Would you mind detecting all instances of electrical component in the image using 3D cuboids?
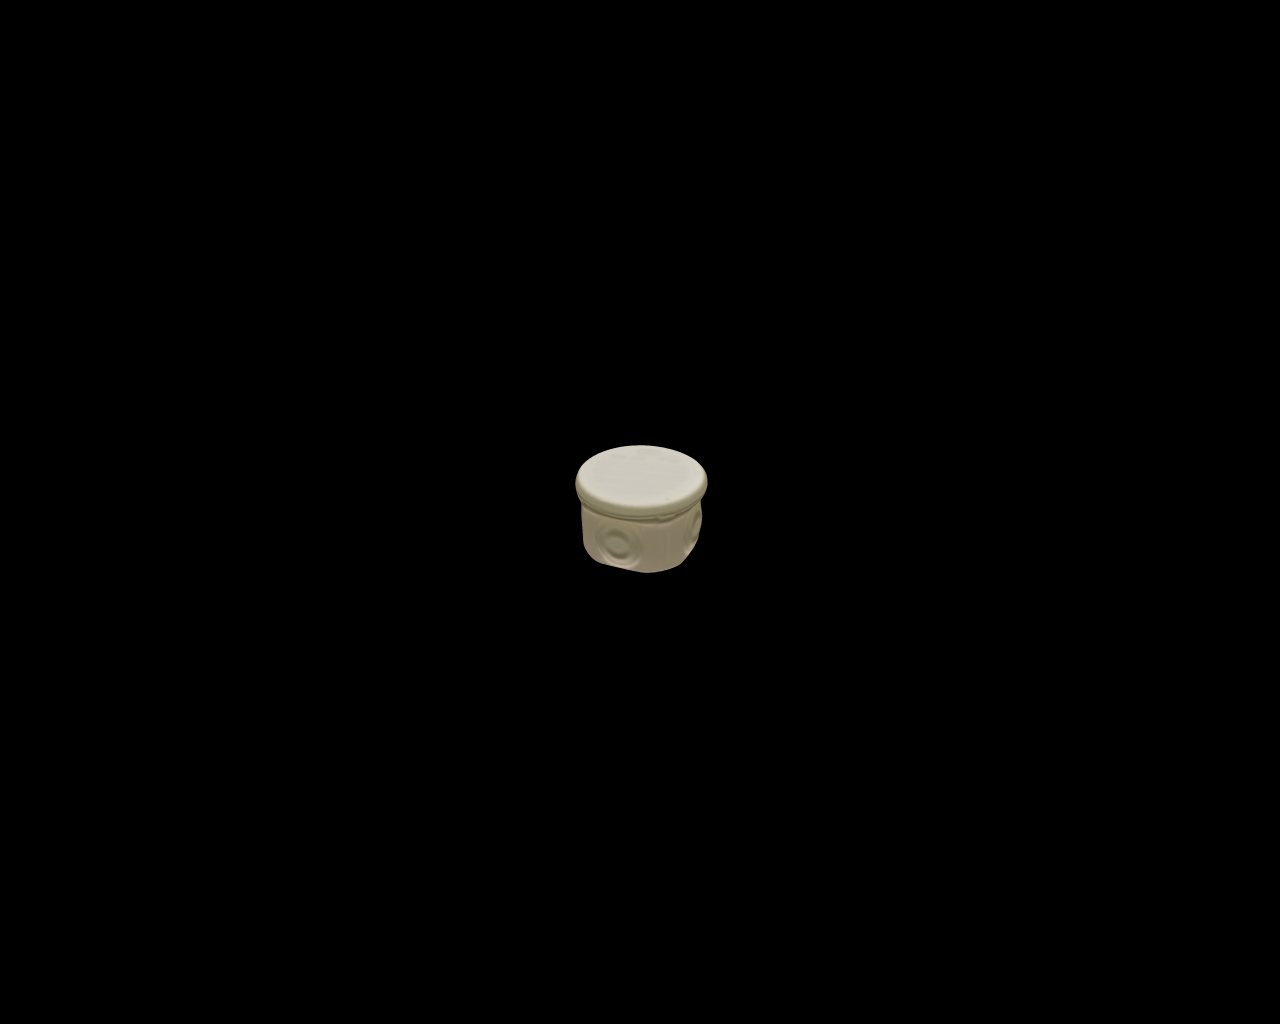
[{"bbox_3d":[0.001,-0.003,0.650,0.080,0.050,0.080,0,31,0],"label":"electrical component"}]
